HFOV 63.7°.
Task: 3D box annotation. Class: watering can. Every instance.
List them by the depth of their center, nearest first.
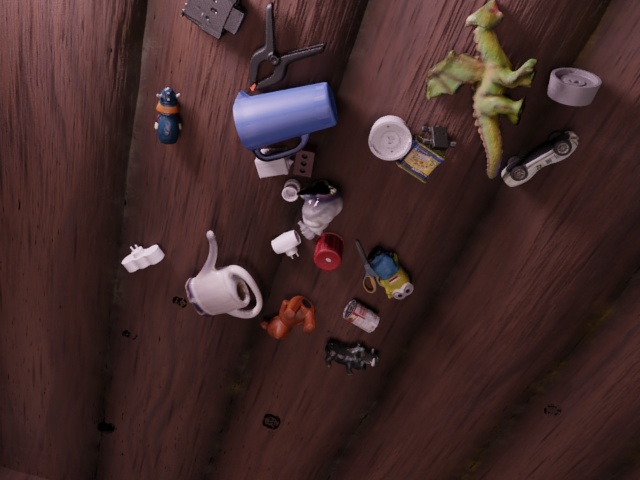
[{"bbox_3d":[-0.323,0.127,1.609,0.223,0.106,0.342,-19,120,19],"label":"watering can"}]

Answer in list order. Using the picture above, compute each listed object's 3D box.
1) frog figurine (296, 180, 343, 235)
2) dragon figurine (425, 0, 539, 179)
[{"bbox_3d":[0.004,-0.072,1.421,0.123,0.140,0.156,10,125,21],"label":"frog figurine"},{"bbox_3d":[0.371,-0.352,1.231,0.244,0.124,0.401,21,123,15],"label":"dragon figurine"}]
